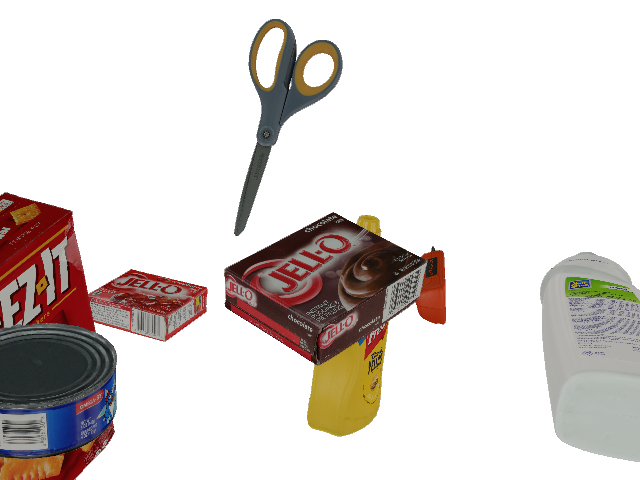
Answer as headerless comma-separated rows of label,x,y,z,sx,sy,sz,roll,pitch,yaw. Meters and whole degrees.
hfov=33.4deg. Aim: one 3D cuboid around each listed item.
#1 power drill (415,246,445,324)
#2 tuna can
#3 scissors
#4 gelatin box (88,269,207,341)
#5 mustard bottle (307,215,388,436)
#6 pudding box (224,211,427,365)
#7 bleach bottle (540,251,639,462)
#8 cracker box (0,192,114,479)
power drill,0.051,0.061,1.230,0.188,0.057,0.184,0,28,8
tuna can,-0.150,0.078,0.562,0.086,0.034,0.086,2,23,-1
scissors,-0.029,-0.104,0.982,0.096,0.202,0.016,1,-3,8
gelatin box,-0.162,0.058,0.997,0.089,0.030,0.073,13,23,23
mustard bottle,0.031,0.071,0.952,0.058,0.192,0.096,14,19,23
pudding box,0.004,0.030,0.732,0.090,0.039,0.113,29,39,33
bleach bottle,0.222,0.071,0.818,0.102,0.068,0.250,9,23,6
cracker box,-0.227,0.101,0.746,0.072,0.214,0.164,13,36,22
